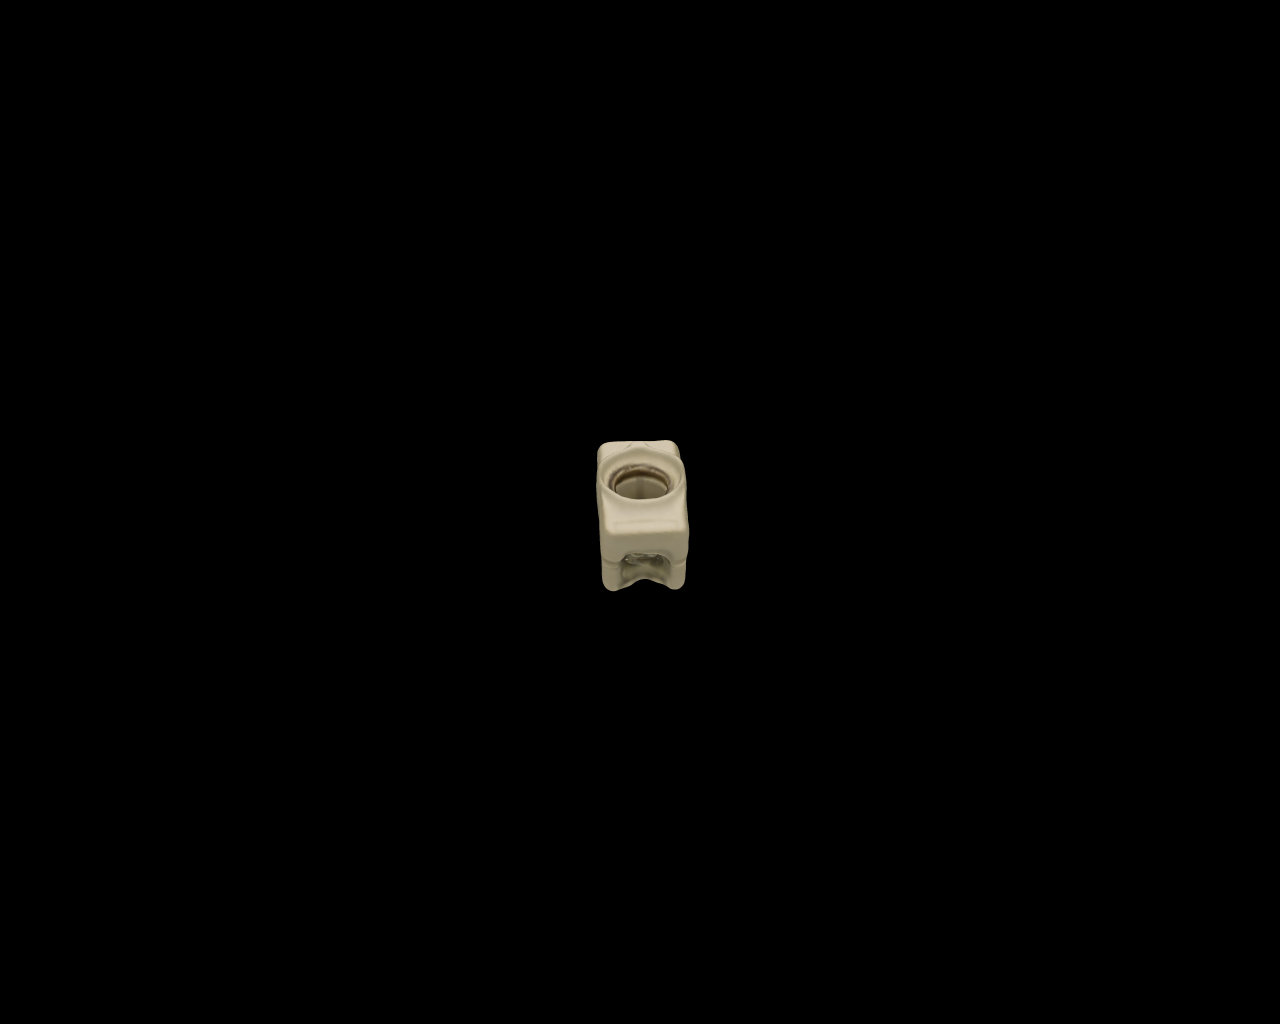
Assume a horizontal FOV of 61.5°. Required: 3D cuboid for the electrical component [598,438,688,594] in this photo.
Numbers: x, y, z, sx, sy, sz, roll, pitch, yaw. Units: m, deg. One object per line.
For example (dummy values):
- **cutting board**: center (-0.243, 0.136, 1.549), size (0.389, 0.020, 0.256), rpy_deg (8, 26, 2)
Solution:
- **electrical component**: center (0.001, -0.003, 0.650), size (0.050, 0.055, 0.090), rpy_deg (-2, 40, -2)
